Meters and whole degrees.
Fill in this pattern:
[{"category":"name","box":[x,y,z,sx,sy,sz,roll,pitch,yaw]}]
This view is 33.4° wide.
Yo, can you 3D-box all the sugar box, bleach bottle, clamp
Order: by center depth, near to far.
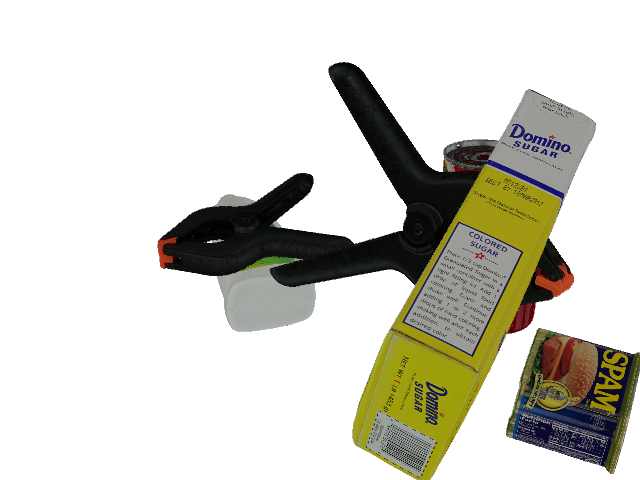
[{"category":"sugar box","box":[0.075,0.017,0.500,0.048,0.093,0.176,28,50,12]},{"category":"clamp","box":[0.069,-0.021,0.707,0.210,0.165,0.036,18,18,25]},{"category":"clamp","box":[-0.063,-0.014,0.966,0.171,0.039,0.120,-6,35,-10]},{"category":"bleach bottle","box":[-0.086,0.011,1.229,0.102,0.068,0.251,-8,28,-16]}]

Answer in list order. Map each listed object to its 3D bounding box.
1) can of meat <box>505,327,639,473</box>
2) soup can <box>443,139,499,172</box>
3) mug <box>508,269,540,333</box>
[{"category":"can of meat","box":[0.197,0.120,0.827,0.084,0.057,0.102,15,40,16]},{"category":"soup can","box":[0.141,-0.030,0.942,0.068,0.102,0.068,-1,25,0]},{"category":"mug","box":[0.187,0.040,1.142,0.093,0.081,0.117,-5,30,-10]}]
